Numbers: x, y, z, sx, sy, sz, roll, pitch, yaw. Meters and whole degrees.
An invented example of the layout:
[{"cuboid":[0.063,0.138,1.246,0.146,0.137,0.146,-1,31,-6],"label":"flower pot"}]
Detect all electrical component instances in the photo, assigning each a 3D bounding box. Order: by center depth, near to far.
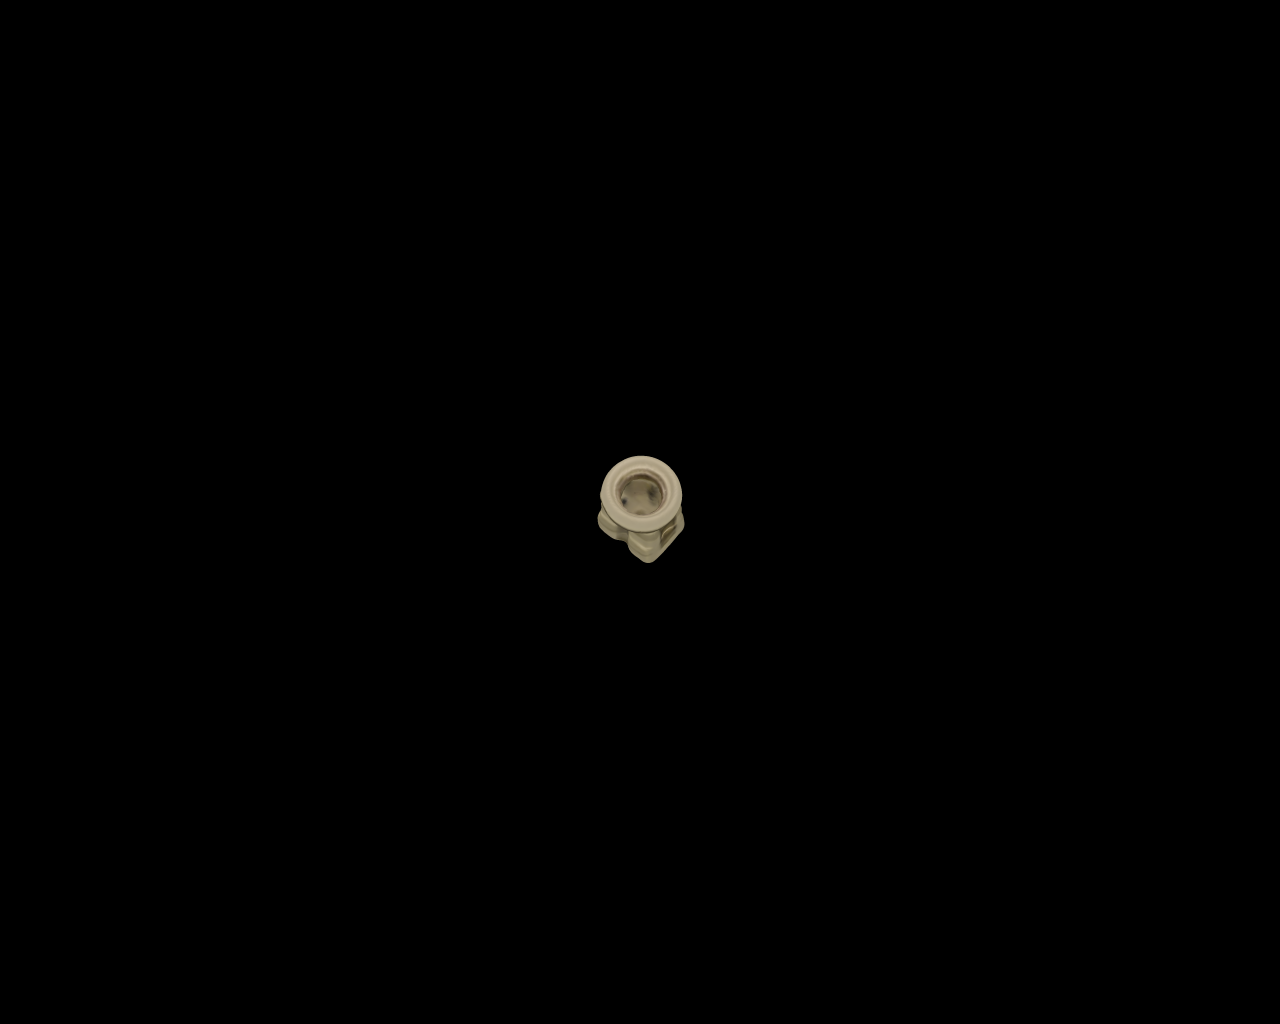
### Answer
[{"cuboid":[0.001,-0.003,0.650,0.066,0.048,0.055,37,-19,15],"label":"electrical component"}]
